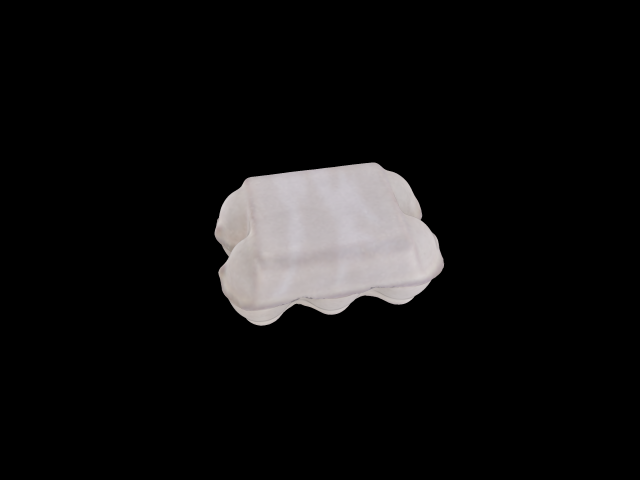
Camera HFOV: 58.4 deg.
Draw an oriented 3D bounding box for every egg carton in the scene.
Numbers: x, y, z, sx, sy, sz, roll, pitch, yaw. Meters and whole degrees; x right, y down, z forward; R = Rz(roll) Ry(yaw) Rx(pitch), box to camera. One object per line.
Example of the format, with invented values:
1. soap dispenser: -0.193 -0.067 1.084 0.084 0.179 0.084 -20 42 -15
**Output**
1. egg carton: 0.004 0.001 0.400 0.150 0.069 0.107 -9 46 -8
